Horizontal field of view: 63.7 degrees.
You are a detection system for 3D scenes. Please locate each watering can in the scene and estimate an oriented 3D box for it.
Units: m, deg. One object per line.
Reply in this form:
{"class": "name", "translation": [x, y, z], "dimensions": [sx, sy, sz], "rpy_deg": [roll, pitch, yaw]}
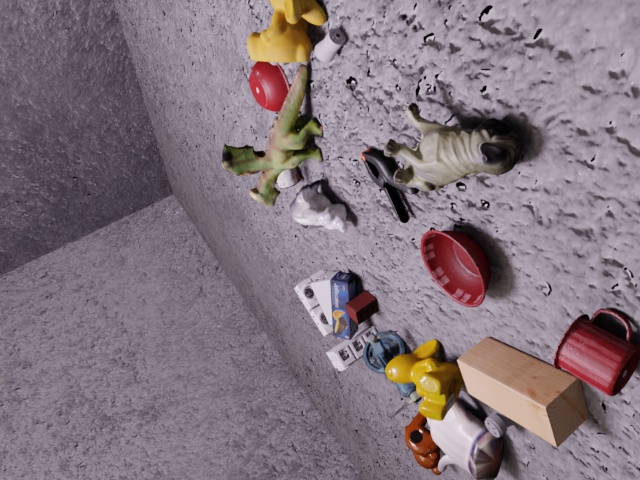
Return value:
{"class": "watering can", "translation": [0.349, 0.509, 1.274], "dimensions": [0.227, 0.105, 0.341], "rpy_deg": [30, 141, 54]}

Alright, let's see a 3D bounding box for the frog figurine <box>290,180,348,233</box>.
{"class": "frog figurine", "translation": [0.004, -0.068, 1.347], "dimensions": [0.160, 0.122, 0.137], "rpy_deg": [48, -169, 10]}

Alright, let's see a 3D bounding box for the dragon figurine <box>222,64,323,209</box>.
{"class": "dragon figurine", "translation": [-0.125, -0.229, 1.263], "dimensions": [0.124, 0.244, 0.400], "rpy_deg": [53, 161, 33]}
